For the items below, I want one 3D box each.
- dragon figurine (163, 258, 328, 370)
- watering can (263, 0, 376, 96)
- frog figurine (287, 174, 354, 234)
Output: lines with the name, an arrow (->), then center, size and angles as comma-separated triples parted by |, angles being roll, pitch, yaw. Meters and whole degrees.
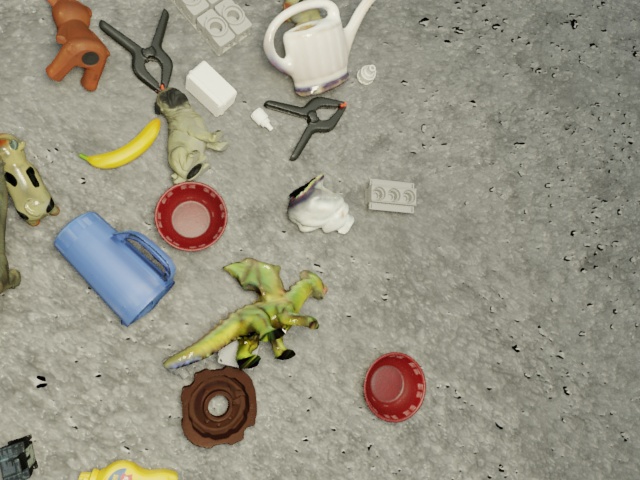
dragon figurine -> -0.153, 0.146, 1.155 | 0.411, 0.119, 0.248 | -4, 46, -26
watering can -> 0.027, -0.489, 1.281 | 0.350, 0.105, 0.219 | -24, 125, -17
frog figurine -> 0.004, -0.063, 1.248 | 0.136, 0.125, 0.158 | -36, 103, 16
